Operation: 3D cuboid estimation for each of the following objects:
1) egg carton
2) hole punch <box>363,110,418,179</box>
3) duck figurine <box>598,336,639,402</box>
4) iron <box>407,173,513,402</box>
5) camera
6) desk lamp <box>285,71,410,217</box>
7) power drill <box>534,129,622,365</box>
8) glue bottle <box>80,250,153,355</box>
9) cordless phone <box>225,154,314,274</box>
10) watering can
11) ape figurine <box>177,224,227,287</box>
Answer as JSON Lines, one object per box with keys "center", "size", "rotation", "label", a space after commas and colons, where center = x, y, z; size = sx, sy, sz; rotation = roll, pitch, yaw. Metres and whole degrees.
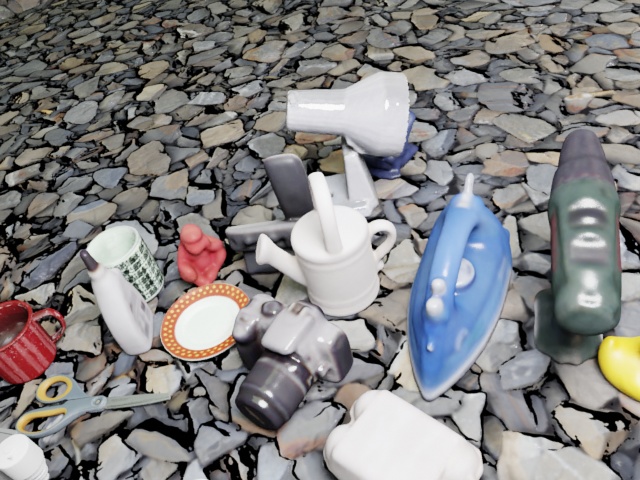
{"center": [0.080, 0.221, 0.575], "size": [0.149, 0.069, 0.107], "rotation": [24, 56, 35], "label": "egg carton"}
{"center": [0.101, -0.168, 0.955], "size": [0.108, 0.091, 0.101], "rotation": [21, 54, 33], "label": "hole punch"}
{"center": [0.347, 0.119, 0.592], "size": [0.104, 0.086, 0.078], "rotation": [18, 52, 31], "label": "duck figurine"}
{"center": [0.157, 0.046, 0.681], "size": [0.118, 0.142, 0.258], "rotation": [7, 48, 23], "label": "iron"}
{"center": [-0.053, 0.140, 0.674], "size": [0.142, 0.101, 0.137], "rotation": [16, 51, 29], "label": "camera"}
{"center": [0.038, -0.137, 0.852], "size": [0.203, 0.214, 0.118], "rotation": [-11, 43, 5], "label": "desk lamp"}
{"center": [0.276, 0.025, 0.619], "size": [0.075, 0.209, 0.230], "rotation": [1, 46, 18], "label": "power drill"}
{"center": [-0.269, 0.074, 0.751], "size": [0.037, 0.173, 0.078], "rotation": [-15, 43, 1], "label": "glue bottle"}
{"center": [-0.070, -0.045, 0.808], "size": [0.147, 0.185, 0.094], "rotation": [-9, 43, 7], "label": "cordless phone"}
{"center": [0.007, 0.004, 0.728], "size": [0.173, 0.194, 0.100], "rotation": [-29, 45, -14], "label": "watering can"}
{"center": [-0.181, 0.016, 0.846], "size": [0.078, 0.092, 0.076], "rotation": [-28, 44, -13], "label": "ape figurine"}
